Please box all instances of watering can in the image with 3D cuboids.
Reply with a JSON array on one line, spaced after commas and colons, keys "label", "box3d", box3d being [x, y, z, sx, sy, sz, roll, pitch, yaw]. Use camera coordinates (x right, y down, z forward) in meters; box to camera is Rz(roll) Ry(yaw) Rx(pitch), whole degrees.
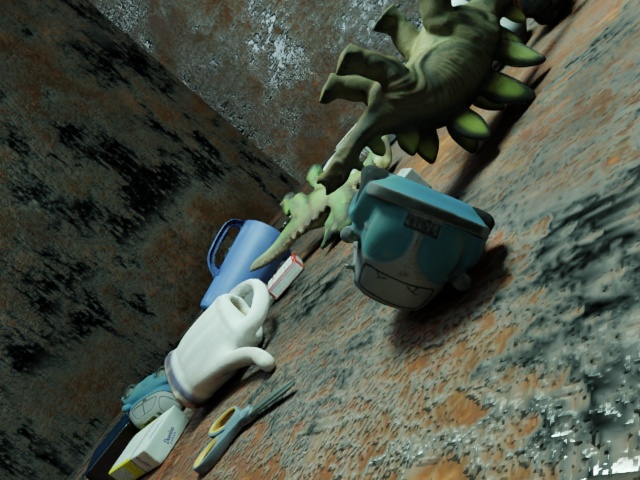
[{"label": "watering can", "box3d": [-0.159, 0.179, 0.834, 0.224, 0.103, 0.351, -49, 17, 4]}]

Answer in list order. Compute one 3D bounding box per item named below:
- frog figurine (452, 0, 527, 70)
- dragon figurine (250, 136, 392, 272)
[{"label": "frog figurine", "box3d": [0.261, -0.366, 0.864, 0.140, 0.159, 0.121, -54, 10, -32]}, {"label": "dragon figurine", "box3d": [0.003, -0.053, 1.043, 0.410, 0.121, 0.245, -50, 16, 3]}]
